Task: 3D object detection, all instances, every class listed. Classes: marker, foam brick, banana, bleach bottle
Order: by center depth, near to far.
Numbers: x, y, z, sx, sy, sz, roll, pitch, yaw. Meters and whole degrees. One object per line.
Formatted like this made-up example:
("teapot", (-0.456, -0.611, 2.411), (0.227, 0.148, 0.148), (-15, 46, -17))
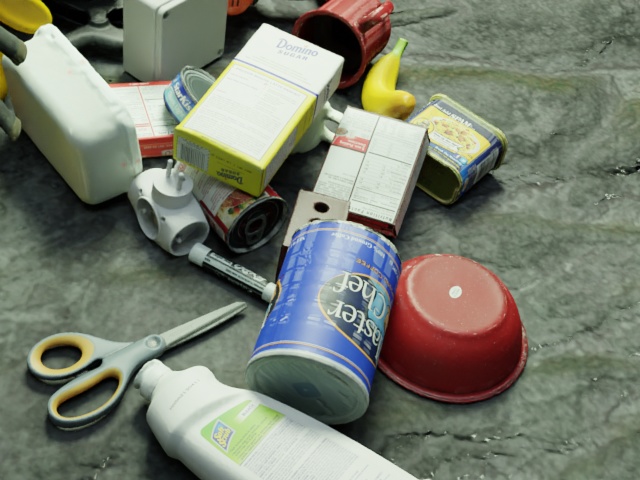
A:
("bleach bottle", (-0.037, 0.167, 0.833), (0.251, 0.068, 0.102), (32, 48, 19))
("marker", (-0.065, 0.038, 0.973), (0.121, 0.020, 0.020), (27, 48, 13))
("foam brick", (-0.007, 0.001, 0.996), (0.053, 0.051, 0.078), (14, 47, 0))
("banana", (0.071, -0.159, 1.135), (0.037, 0.070, 0.197), (21, 27, -11))

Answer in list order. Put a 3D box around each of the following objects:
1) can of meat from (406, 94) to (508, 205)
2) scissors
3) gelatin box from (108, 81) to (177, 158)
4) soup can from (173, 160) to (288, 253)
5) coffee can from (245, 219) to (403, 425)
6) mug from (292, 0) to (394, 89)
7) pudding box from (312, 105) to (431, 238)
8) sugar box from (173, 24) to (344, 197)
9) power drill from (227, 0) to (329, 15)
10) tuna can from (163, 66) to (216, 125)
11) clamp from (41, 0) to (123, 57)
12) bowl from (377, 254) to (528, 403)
("can of meat", (0.129, -0.094, 1.111), (0.102, 0.057, 0.083), (36, 53, 21))
("scissors", (-0.162, 0.084, 0.911), (0.096, 0.016, 0.201), (35, 50, 18))
("gelatin box", (-0.177, -0.122, 1.086), (0.073, 0.030, 0.089), (-7, 50, -20))
("soup can", (-0.087, -0.045, 1.011), (0.068, 0.069, 0.102), (-24, 57, -30))
("coffee can", (0.005, 0.068, 0.892), (0.103, 0.103, 0.140), (16, 54, 2))
("mug", (0.035, -0.232, 1.180), (0.093, 0.117, 0.081), (52, 45, -10))
("pudding box", (0.050, -0.068, 1.048), (0.090, 0.039, 0.113), (17, 75, 12))
("sugar box", (-0.055, -0.126, 1.007), (0.093, 0.048, 0.176), (26, 49, 10))
("power drill", (-0.061, -0.314, 1.257), (0.187, 0.057, 0.184), (-6, 35, -20))
("tuna can", (-0.117, -0.133, 1.078), (0.086, 0.034, 0.086), (39, 24, -21))
("clamp", (-0.253, -0.242, 1.168), (0.171, 0.039, 0.120), (-10, 67, -28))
("bowl", (0.117, 0.065, 0.964), (0.162, 0.055, 0.162), (6, 47, -7))
